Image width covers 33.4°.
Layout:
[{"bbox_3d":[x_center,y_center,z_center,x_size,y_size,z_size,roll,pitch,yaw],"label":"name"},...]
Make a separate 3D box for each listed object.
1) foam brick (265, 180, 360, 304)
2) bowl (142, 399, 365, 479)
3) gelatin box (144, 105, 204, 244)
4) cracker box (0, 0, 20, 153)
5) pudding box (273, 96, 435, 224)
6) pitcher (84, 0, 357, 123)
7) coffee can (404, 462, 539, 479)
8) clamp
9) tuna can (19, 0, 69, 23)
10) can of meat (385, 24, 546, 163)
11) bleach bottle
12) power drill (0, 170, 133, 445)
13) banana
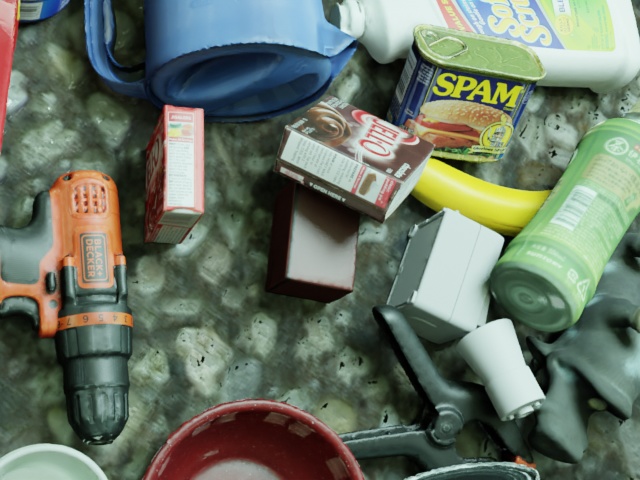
[{"bbox_3d":[-0.005,0.001,0.774,0.051,0.053,0.078,10,74,-17],"label":"foam brick"},{"bbox_3d":[-0.048,0.189,0.708,0.162,0.055,0.162,5,75,-19],"label":"bowl"},{"bbox_3d":[-0.101,-0.042,0.730,0.030,0.089,0.073,3,75,-17],"label":"gelatin box"},{"bbox_3d":[-0.274,-0.081,0.646,0.164,0.072,0.213,8,50,-18],"label":"cracker box"},{"bbox_3d":[0.026,-0.060,0.764,0.090,0.039,0.113,25,26,8],"label":"pudding box"},{"bbox_3d":[-0.079,-0.214,0.770,0.149,0.145,0.243,6,70,-39],"label":"pitcher"},{"bbox_3d":[0.106,0.231,0.714,0.102,0.103,0.140,-10,92,-22],"label":"coffee can"},{"bbox_3d":[0.084,0.122,0.776,0.171,0.039,0.120,19,94,-18],"label":"clamp"},{"bbox_3d":[-0.213,-0.197,0.754,0.086,0.034,0.086,8,66,-19],"label":"tuna can"},{"bbox_3d":[0.108,-0.110,0.819,0.102,0.084,0.057,7,38,-16],"label":"can of meat"},{"bbox_3d":[0.131,-0.169,0.863,0.250,0.068,0.102,-4,76,-18],"label":"bleach bottle"},{"bbox_3d":[-0.214,0.044,0.686,0.187,0.057,0.184,0,73,-23],"label":"power drill"},{"bbox_3d":[0.143,-0.035,0.849,0.197,0.037,0.069,4,52,-21],"label":"banana"}]
